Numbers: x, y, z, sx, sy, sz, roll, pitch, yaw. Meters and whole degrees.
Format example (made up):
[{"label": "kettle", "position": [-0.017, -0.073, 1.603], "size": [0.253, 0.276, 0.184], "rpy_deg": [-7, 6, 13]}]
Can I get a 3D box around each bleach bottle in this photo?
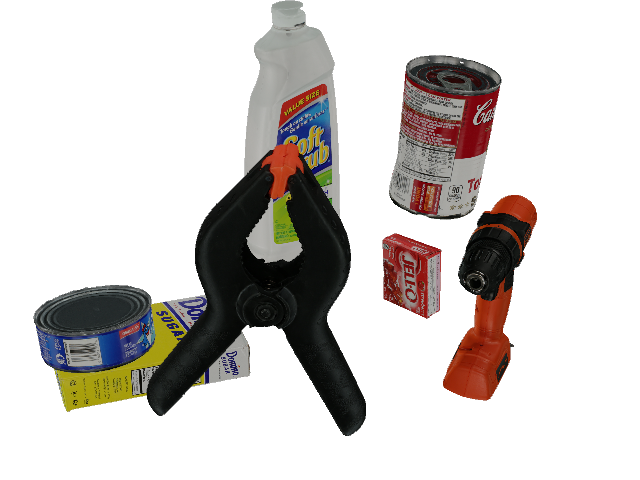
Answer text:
[{"label": "bleach bottle", "position": [-0.033, -0.104, 1.032], "size": [0.102, 0.251, 0.068], "rpy_deg": [-15, 31, -21]}]

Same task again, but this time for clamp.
[{"label": "clamp", "position": [-0.037, 0.033, 0.556], "size": [0.120, 0.171, 0.039], "rpy_deg": [-4, 27, -3]}]

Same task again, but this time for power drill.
[{"label": "power drill", "position": [0.169, 0.064, 1.074], "size": [0.057, 0.188, 0.184], "rpy_deg": [17, 29, 18]}]

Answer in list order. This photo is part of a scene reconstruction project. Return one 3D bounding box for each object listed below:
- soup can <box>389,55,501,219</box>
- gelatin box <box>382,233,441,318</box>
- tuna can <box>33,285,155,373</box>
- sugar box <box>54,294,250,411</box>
[{"label": "soup can", "position": [0.089, -0.075, 0.777], "size": [0.068, 0.102, 0.068], "rpy_deg": [5, 29, -3]}, {"label": "gelatin box", "position": [0.113, 0.043, 1.325], "size": [0.030, 0.089, 0.073], "rpy_deg": [-26, 35, -38]}, {"label": "tuna can", "position": [-0.165, 0.065, 0.788], "size": [0.086, 0.034, 0.086], "rpy_deg": [-4, 20, 1]}, {"label": "sugar box", "position": [-0.163, 0.102, 1.010], "size": [0.176, 0.048, 0.093], "rpy_deg": [-12, 36, -16]}]
